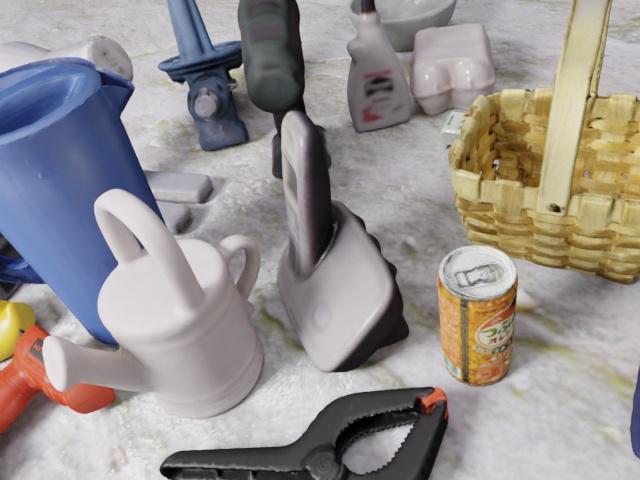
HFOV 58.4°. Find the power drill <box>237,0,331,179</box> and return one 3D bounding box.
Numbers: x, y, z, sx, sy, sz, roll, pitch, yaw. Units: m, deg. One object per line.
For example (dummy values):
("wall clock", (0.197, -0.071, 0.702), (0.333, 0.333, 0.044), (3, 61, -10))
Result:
("power drill", (-0.043, -0.185, 0.655), (0.075, 0.209, 0.229), (-12, 42, 3))

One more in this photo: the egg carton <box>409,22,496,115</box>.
("egg carton", (0.170, -0.227, 0.747), (0.107, 0.069, 0.150), (-3, 43, 12))

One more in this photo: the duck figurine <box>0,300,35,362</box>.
("duck figurine", (-0.338, 0.073, 0.548), (0.104, 0.086, 0.077), (-13, 42, 1))

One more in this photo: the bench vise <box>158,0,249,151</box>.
("bench vise", (-0.145, -0.242, 0.735), (0.121, 0.220, 0.206), (-27, 44, -14))

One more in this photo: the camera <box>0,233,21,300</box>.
("camera", (-0.390, -0.011, 0.641), (0.136, 0.101, 0.143), (6, 46, 20))

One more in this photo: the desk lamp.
("desk lamp", (-0.253, -0.121, 0.638), (0.202, 0.214, 0.118), (4, 45, 19))

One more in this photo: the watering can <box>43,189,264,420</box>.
("watering can", (-0.118, 0.050, 0.433), (0.100, 0.194, 0.173), (9, 47, 24))

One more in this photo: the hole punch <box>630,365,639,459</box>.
("hole punch", (0.262, 0.092, 0.363), (0.100, 0.091, 0.109), (11, 48, 26))

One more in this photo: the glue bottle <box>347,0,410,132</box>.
("glue bottle", (0.064, -0.215, 0.685), (0.078, 0.173, 0.037), (-16, 42, -2))

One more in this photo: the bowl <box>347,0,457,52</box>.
("bowl", (0.127, -0.334, 0.870), (0.167, 0.075, 0.167), (-8, 42, 7))

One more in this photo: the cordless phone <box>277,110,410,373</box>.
("cordless phone", (0.004, 0.002, 0.458), (0.094, 0.185, 0.147), (-24, 43, -10))
